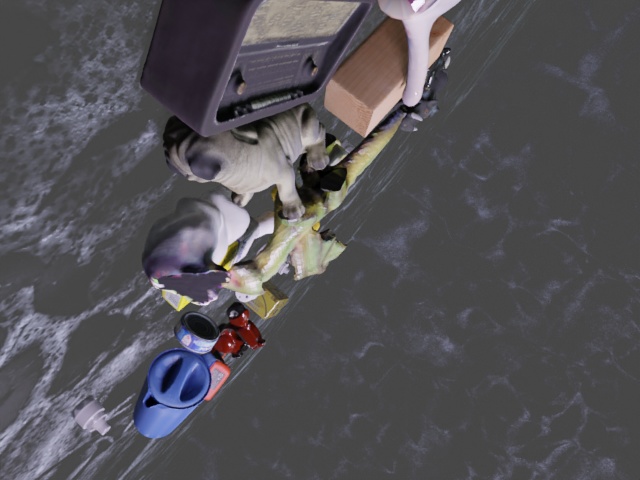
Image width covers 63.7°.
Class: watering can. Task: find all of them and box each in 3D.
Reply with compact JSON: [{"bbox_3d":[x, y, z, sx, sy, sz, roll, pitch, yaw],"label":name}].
[{"bbox_3d":[0.132,-0.309,0.625,0.228,0.104,0.340,-41,149,-53],"label":"watering can"}]

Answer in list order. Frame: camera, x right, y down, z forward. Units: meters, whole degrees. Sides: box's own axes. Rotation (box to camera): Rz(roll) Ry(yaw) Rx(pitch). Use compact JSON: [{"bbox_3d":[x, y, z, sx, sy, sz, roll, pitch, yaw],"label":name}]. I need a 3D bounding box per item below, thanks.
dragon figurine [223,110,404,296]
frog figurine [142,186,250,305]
[{"bbox_3d":[0.003,-0.044,0.876,0.415,0.124,0.237,-33,145,-27],"label":"dragon figurine"},{"bbox_3d":[-0.154,-0.012,0.652,0.134,0.123,0.163,101,-7,-57],"label":"frog figurine"}]
